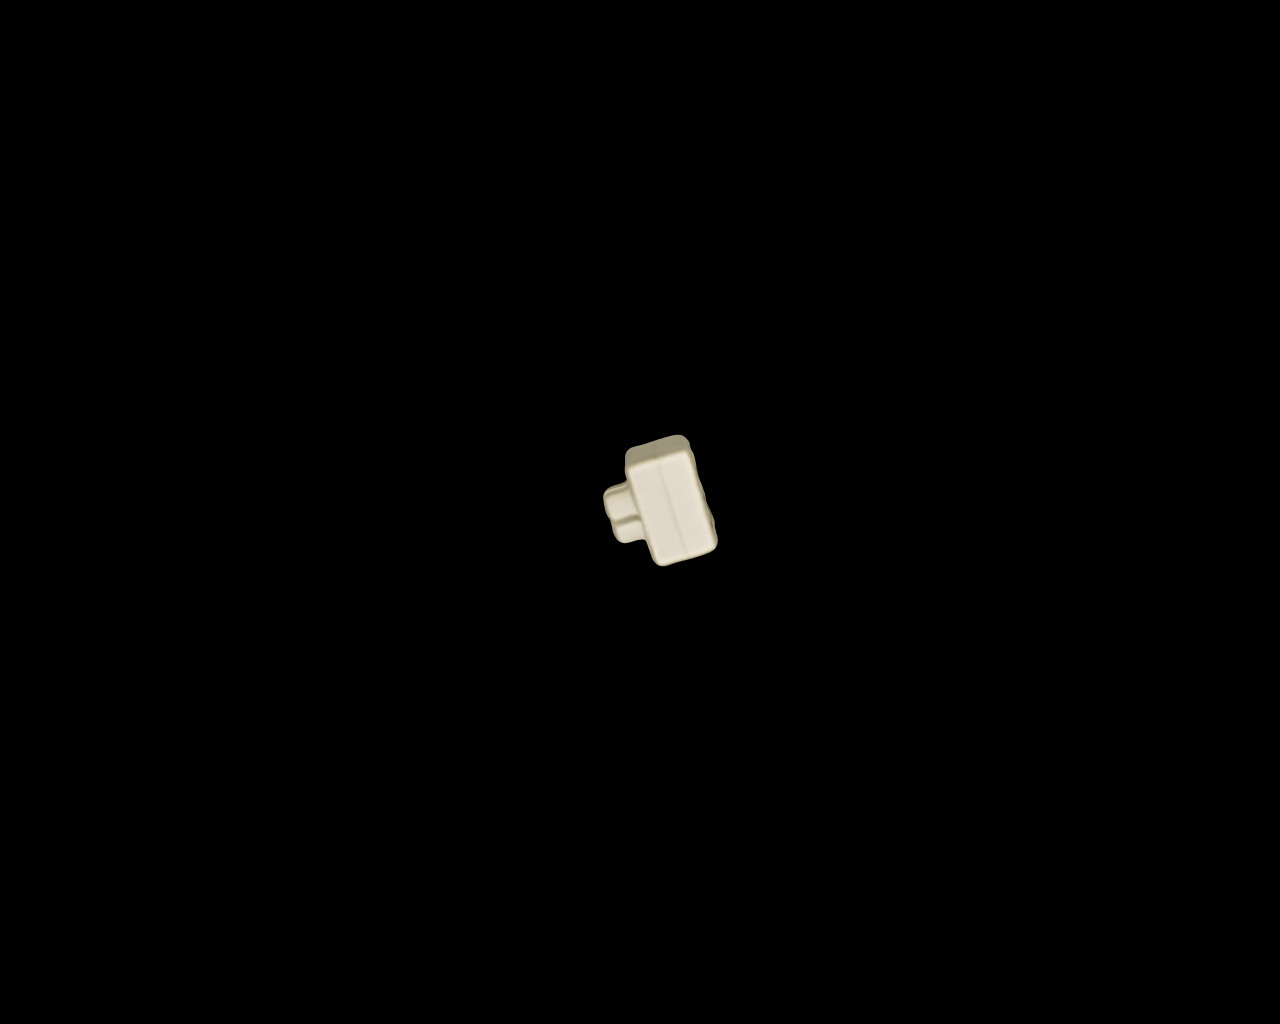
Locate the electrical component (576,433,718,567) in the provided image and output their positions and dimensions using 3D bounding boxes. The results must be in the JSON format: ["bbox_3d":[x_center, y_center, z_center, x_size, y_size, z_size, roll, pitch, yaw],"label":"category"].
[{"bbox_3d":[0.001,-0.003,0.650,0.077,0.065,0.047,-17,16,5],"label":"electrical component"}]
